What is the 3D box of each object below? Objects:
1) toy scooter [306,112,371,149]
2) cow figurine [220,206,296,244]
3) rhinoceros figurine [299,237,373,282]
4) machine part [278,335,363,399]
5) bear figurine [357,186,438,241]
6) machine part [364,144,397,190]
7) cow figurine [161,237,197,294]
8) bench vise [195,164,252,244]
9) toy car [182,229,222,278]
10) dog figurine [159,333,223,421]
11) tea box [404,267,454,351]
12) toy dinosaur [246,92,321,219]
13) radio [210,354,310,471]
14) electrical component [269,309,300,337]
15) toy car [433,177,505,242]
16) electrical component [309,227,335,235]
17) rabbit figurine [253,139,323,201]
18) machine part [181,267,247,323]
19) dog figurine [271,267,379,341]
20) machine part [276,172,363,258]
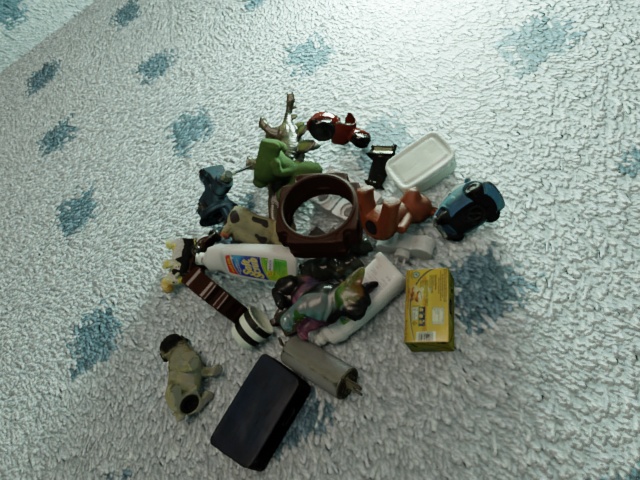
[{"bbox_3d":[0.051,-0.317,1.491,0.184,0.075,0.135,13,40,-11],"label":"toy scooter"},{"bbox_3d":[-0.146,-0.026,1.386,0.195,0.085,0.127,26,98,-3],"label":"cow figurine"},{"bbox_3d":[0.041,0.056,1.313,0.190,0.073,0.112,-26,45,13],"label":"rhinoceros figurine"},{"bbox_3d":[-0.003,0.281,1.198,0.244,0.079,0.079,23,74,34],"label":"machine part"},{"bbox_3d":[0.189,-0.078,1.241,0.196,0.131,0.120,-27,41,-28],"label":"bear figurine"},{"bbox_3d":[0.156,-0.196,1.418,0.084,0.039,0.139,6,64,20],"label":"machine part"},{"bbox_3d":[-0.392,0.071,1.519,0.098,0.068,0.167,-6,61,16],"label":"cow figurine"},{"bbox_3d":[-0.261,-0.081,1.487,0.223,0.129,0.240,-38,74,40],"label":"bench vise"},{"bbox_3d":[-0.318,0.044,1.426,0.053,0.202,0.089,39,51,8],"label":"toy car"},{"bbox_3d":[-0.355,0.336,1.340,0.191,0.121,0.172,14,66,47],"label":"dog figurine"},{"bbox_3d":[0.237,0.150,1.159,0.098,0.068,0.169,-4,60,24],"label":"tea box"},{"bbox_3d":[-0.104,-0.206,1.511,0.199,0.105,0.471,3,75,23],"label":"toy dinosaur"},{"bbox_3d":[-0.130,0.386,1.204,0.131,0.073,0.229,24,77,33],"label":"radio"},{"bbox_3d":[-0.069,0.188,1.306,0.102,0.045,0.078,-34,81,8],"label":"electrical component"},{"bbox_3d":[0.331,-0.077,1.232,0.161,0.109,0.103,-37,29,16],"label":"toy car"},{"bbox_3d":[-0.003,-0.004,1.394,0.094,0.021,0.063,-46,53,-3],"label":"electrical component"},{"bbox_3d":[-0.082,-0.174,1.394,0.170,0.121,0.159,15,87,2],"label":"rabbit figurine"},{"bbox_3d":[-0.263,0.138,1.353,0.180,0.179,0.056,31,76,36],"label":"machine part"},{"bbox_3d":[0.016,0.119,1.197,0.219,0.108,0.192,-32,46,10],"label":"dog figurine"},{"bbox_3d":[0.002,-0.062,1.284,0.202,0.087,0.201,-2,60,14],"label":"machine part"}]
